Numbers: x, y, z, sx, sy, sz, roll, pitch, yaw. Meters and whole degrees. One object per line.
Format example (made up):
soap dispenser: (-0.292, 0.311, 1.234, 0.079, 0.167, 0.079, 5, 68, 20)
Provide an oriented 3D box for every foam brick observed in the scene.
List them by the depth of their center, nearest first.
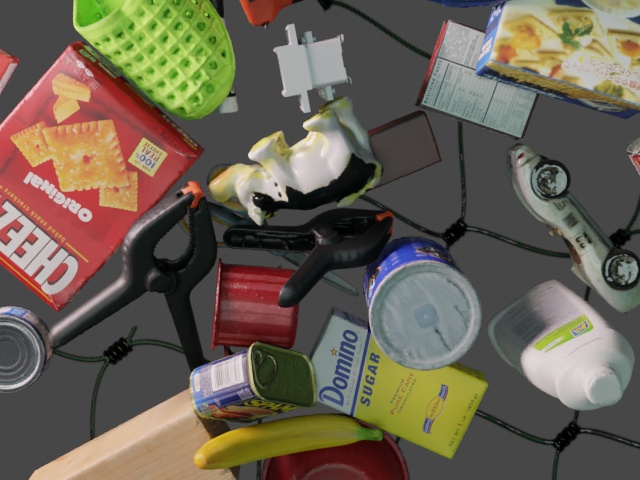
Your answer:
foam brick: (0.075, -0.090, 1.056, 0.078, 0.053, 0.051, -22, 99, 5)

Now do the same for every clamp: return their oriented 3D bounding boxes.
clamp: (-0.007, 0.001, 1.052, 0.120, 0.171, 0.039, 42, 138, 31)
clamp: (-0.152, 0.043, 1.055, 0.164, 0.036, 0.210, 23, 107, -30)

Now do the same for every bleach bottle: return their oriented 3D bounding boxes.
bleach bottle: (0.225, 0.106, 0.989, 0.102, 0.251, 0.068, -37, 98, 6)

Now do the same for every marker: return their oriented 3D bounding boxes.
marker: (-0.098, -0.187, 1.056, 0.020, 0.020, 0.121, -7, 100, 1)

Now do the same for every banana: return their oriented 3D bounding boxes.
banana: (-0.039, 0.197, 1.056, 0.197, 0.070, 0.037, -6, 82, -25)

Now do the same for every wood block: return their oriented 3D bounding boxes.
wood block: (-0.192, 0.243, 1.096, 0.206, 0.090, 0.091, -28, 100, 5)

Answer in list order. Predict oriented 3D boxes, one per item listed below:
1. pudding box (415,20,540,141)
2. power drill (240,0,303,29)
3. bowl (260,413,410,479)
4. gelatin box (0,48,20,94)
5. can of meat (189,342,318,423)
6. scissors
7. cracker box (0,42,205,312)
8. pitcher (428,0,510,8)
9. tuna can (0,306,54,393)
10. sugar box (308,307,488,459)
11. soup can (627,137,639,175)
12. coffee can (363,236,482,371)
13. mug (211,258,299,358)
pudding box: (0.161, -0.157, 1.051, 0.113, 0.039, 0.090, 19, 99, -2)
power drill: (-0.003, -0.293, 0.993, 0.188, 0.057, 0.184, -19, 122, 7)
bowl: (0.016, 0.267, 1.118, 0.162, 0.055, 0.162, 0, 100, 0)
gelatin box: (-0.352, -0.161, 1.055, 0.073, 0.030, 0.089, 32, 99, -6)
can of meat: (-0.067, 0.144, 1.053, 0.084, 0.101, 0.057, -22, 64, 31)
scissors: (-0.044, -0.014, 1.088, 0.201, 0.016, 0.096, 16, 100, -3)
cracker box: (-0.245, -0.062, 1.051, 0.164, 0.072, 0.214, 42, 98, -7)
pitcher: (0.135, -0.336, 0.949, 0.144, 0.149, 0.243, 20, 68, -40)
tuna can: (-0.321, 0.114, 1.101, 0.086, 0.034, 0.086, 0, 100, 0)
sugar box: (0.074, 0.147, 1.101, 0.176, 0.048, 0.093, 23, 100, -5)
soup can: (0.357, -0.061, 1.053, 0.068, 0.068, 0.102, -31, 98, 5)
coffee can: (0.096, 0.058, 1.037, 0.103, 0.140, 0.103, 0, 100, 0)
mug: (-0.066, 0.077, 1.071, 0.081, 0.093, 0.117, 5, 116, -6)
